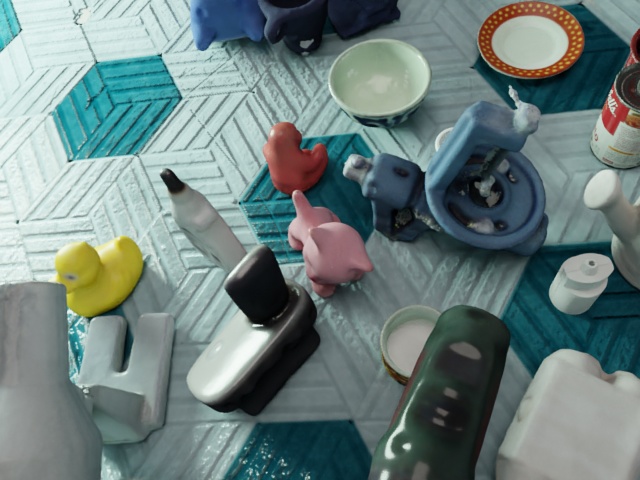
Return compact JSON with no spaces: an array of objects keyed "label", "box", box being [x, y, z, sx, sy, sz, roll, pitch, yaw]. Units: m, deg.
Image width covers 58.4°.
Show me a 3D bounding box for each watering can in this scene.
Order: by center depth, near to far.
[{"label":"watering can","box":[0.333,-0.026,0.511,0.172,0.194,0.101,-12,63,4]}]

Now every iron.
[{"label":"iron","box":[-0.138,-0.396,0.801,0.118,0.142,0.258,-9,63,5]}]

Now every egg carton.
[{"label":"egg carton","box":[0.224,0.174,0.501,0.107,0.069,0.150,25,70,20]}]

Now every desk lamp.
[{"label":"desk lamp","box":[-0.228,0.135,0.514,0.118,0.214,0.203,-5,63,7]}]

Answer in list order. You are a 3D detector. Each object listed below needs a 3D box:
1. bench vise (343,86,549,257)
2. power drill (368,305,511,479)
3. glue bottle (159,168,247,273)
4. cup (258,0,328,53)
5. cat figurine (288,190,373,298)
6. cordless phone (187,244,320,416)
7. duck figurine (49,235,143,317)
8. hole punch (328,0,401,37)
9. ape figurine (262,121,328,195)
[{"label":"bench vise","box":[0.121,-0.054,0.546,0.207,0.220,0.121,-3,64,8]},{"label":"power drill","box":[0.085,0.173,0.446,0.075,0.209,0.230,18,68,18]},{"label":"glue bottle","box":[-0.127,-0.024,0.598,0.078,0.173,0.037,34,74,23]},{"label":"cup","box":[-0.033,-0.285,0.755,0.091,0.095,0.118,19,68,18]},{"label":"cat figurine","box":[0.005,0.002,0.595,0.067,0.118,0.127,-29,63,-5]},{"label":"cordless phone","box":[-0.076,0.081,0.531,0.094,0.185,0.148,32,73,22]},{"label":"duck figurine","box":[-0.256,0.030,0.642,0.077,0.086,0.105,38,75,24]},{"label":"hole punch","box":[0.052,-0.350,0.776,0.101,0.091,0.108,-22,62,-2]},{"label":"ape figurine","box":[-0.034,-0.102,0.667,0.077,0.092,0.076,23,70,19]}]
